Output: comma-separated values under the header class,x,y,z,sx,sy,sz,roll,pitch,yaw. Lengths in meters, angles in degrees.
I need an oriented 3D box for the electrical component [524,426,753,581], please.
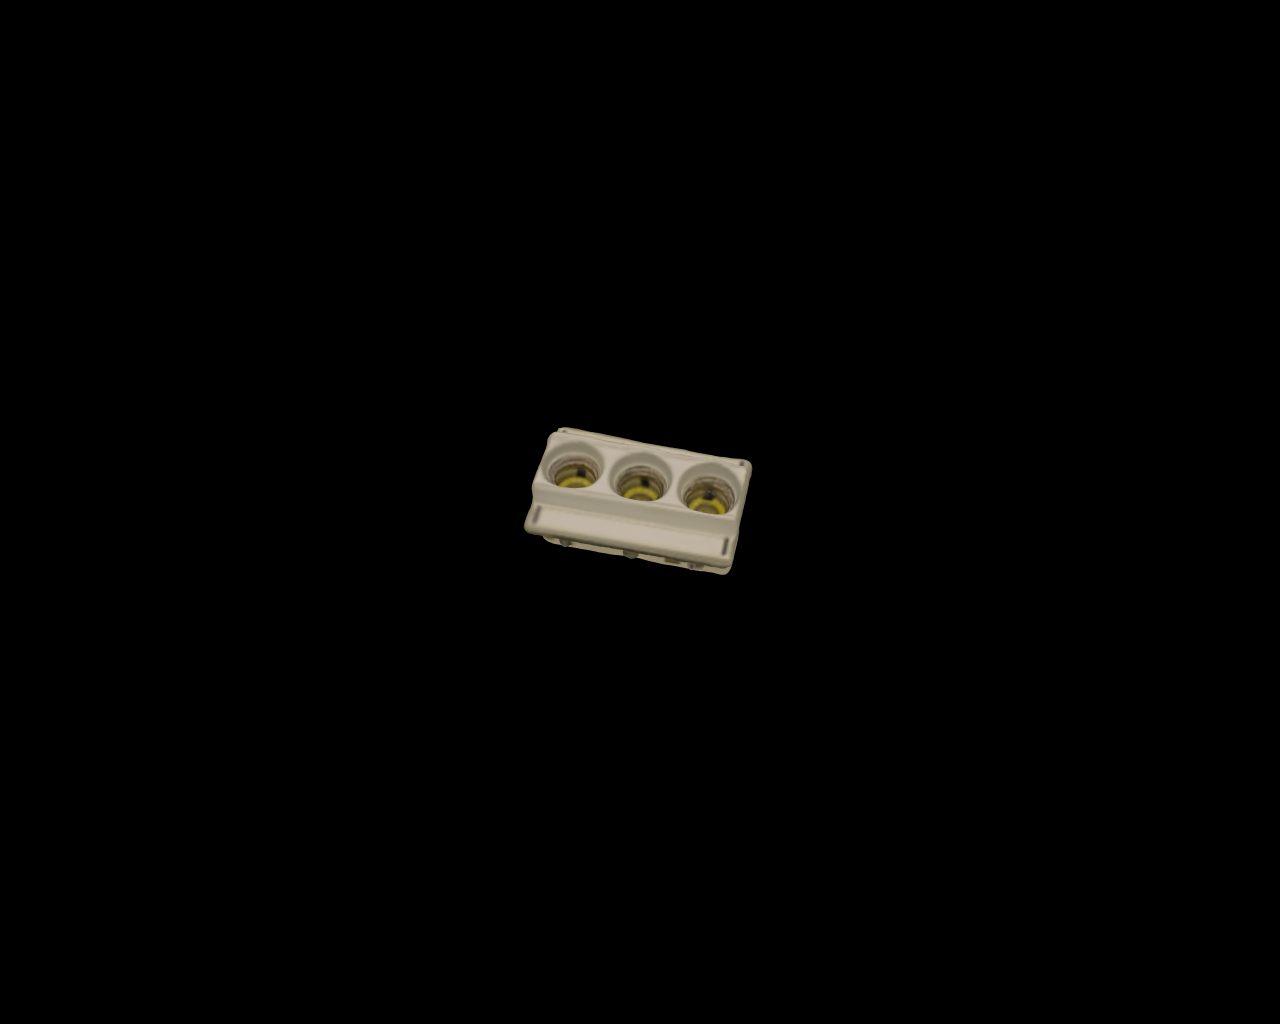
class,x,y,z,sx,sy,sz,roll,pitch,yaw
electrical component,0.001,-0.003,0.650,0.121,0.079,0.063,10,-36,8
